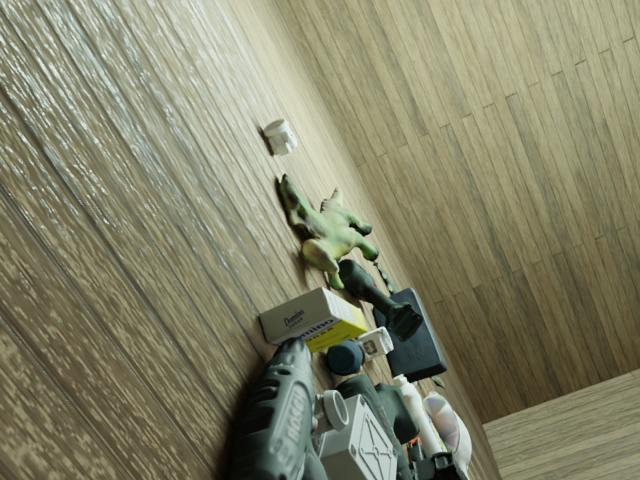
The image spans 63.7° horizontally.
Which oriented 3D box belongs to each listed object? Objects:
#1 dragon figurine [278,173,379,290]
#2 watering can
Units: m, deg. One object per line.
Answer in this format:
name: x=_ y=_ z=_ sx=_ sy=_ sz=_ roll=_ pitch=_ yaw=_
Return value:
dragon figurine: x=0.003 y=-0.054 z=1.078 sx=0.121 sy=0.420 sz=0.239 roll=-32 pitch=-54 yaw=15
watering can: x=0.340 y=0.542 z=1.318 sx=0.103 sy=0.356 sz=0.220 roll=-26 pitch=-44 yaw=12
